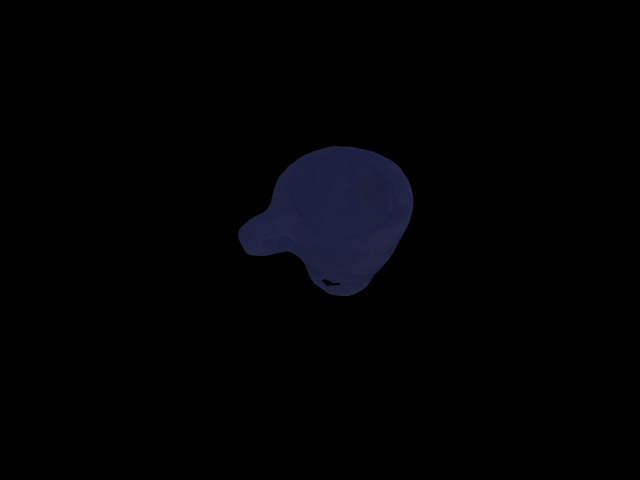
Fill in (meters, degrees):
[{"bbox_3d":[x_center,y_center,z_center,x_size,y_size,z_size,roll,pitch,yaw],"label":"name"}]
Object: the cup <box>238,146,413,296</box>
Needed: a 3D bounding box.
[{"bbox_3d":[0.004,0.001,0.400,0.118,0.095,0.091,-21,55,-15],"label":"cup"}]
